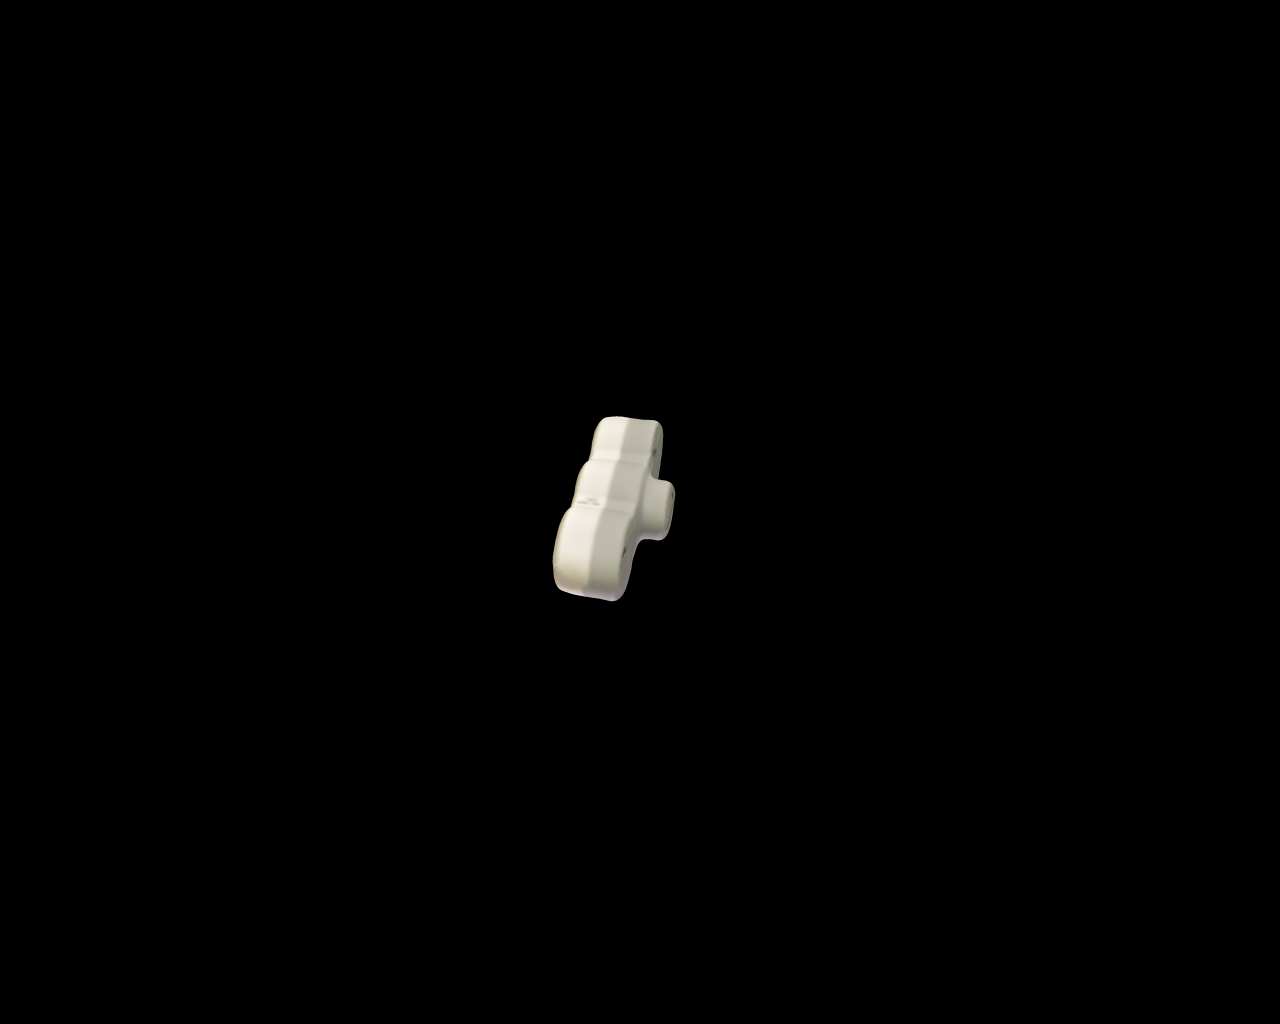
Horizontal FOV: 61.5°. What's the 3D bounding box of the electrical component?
[{"bbox_3d":[0.001,-0.003,0.650,0.074,0.052,0.138,8,44,9],"label":"electrical component"}]
